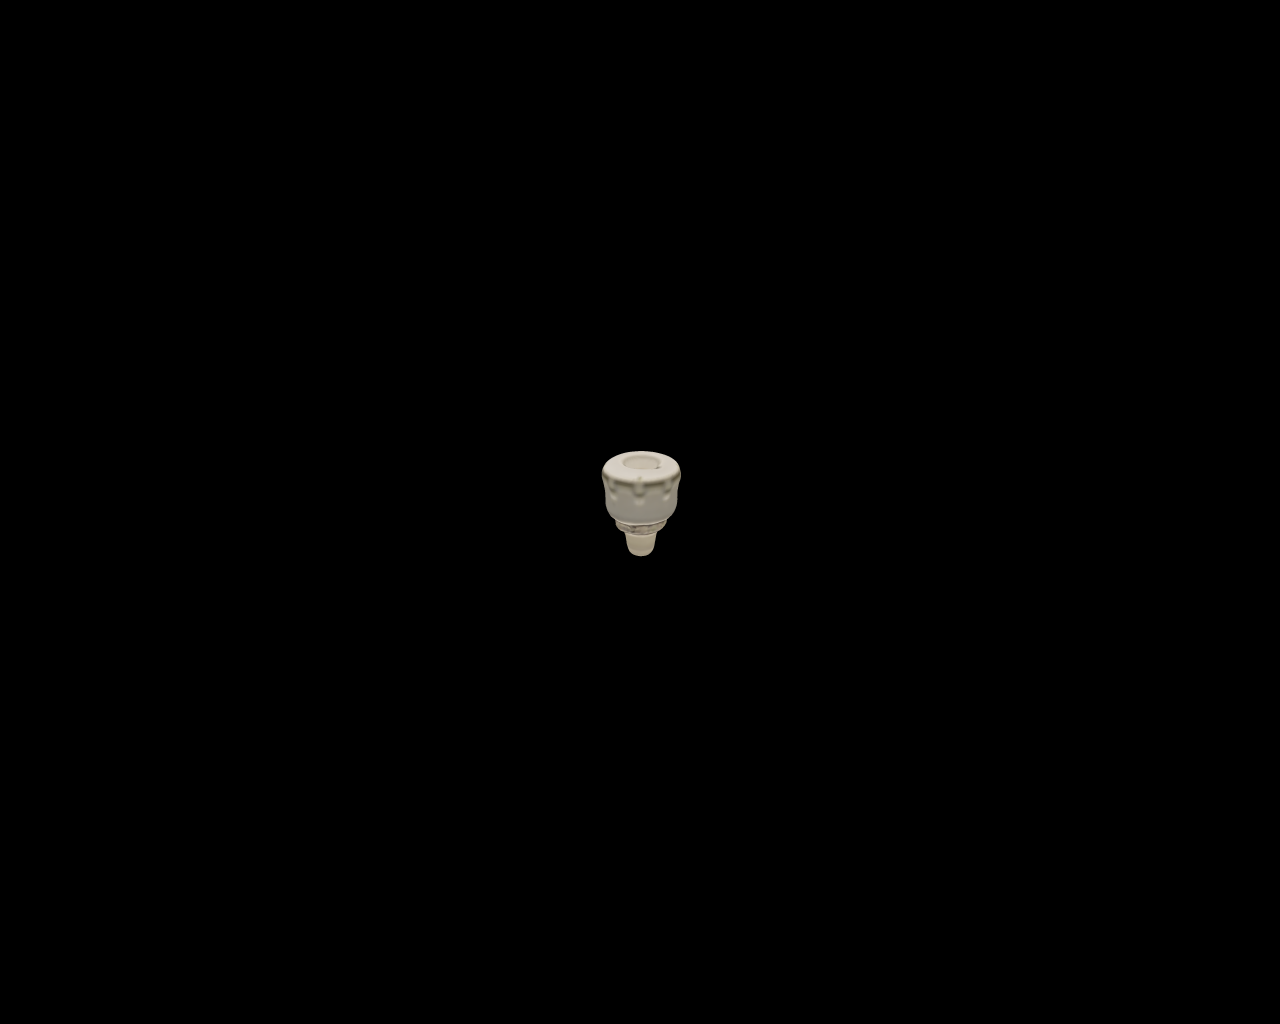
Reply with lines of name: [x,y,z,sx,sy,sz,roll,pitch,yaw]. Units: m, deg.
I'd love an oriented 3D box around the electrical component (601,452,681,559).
electrical component: [0.001,-0.003,0.650,0.048,0.062,0.048,0,23,0]
